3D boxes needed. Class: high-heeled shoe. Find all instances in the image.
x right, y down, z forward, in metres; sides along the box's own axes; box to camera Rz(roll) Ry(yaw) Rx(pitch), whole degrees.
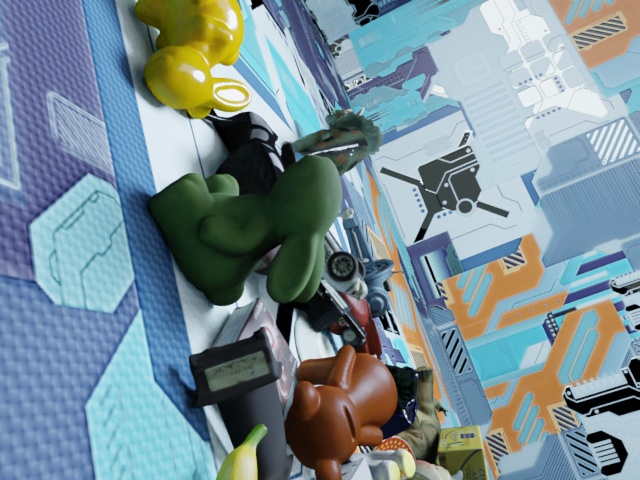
[{"bbox_3d":[-0.070,-0.096,0.723,0.145,0.086,0.249,15,33,-52],"label":"high-heeled shoe"}]

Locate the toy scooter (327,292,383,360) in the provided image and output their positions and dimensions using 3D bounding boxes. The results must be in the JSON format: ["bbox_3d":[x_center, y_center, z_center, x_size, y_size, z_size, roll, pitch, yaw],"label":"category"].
[{"bbox_3d":[0.058,0.151,0.899,0.183,0.075,0.135,51,20,-62],"label":"toy scooter"}]

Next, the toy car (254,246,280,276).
[{"bbox_3d":[-0.051,0.019,0.732,0.089,0.053,0.202,49,10,3],"label":"toy car"}]

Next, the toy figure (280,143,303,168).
[{"bbox_3d":[-0.040,-0.087,0.898,0.180,0.082,0.089,52,37,-68],"label":"toy figure"}]

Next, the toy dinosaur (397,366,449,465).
[{"bbox_3d":[0.169,0.336,0.963,0.471,0.105,0.198,-9,85,-65],"label":"toy dinosaur"}]

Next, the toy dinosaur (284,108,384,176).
[{"bbox_3d":[0.036,-0.190,1.123,0.131,0.192,0.405,62,13,-14],"label":"toy dinosaur"}]

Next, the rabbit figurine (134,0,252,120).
[{"bbox_3d":[-0.158,-0.216,0.644,0.162,0.122,0.173,66,24,-47],"label":"rabbit figurine"}]

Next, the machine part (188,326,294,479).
[{"bbox_3d":[-0.060,0.149,0.461,0.039,0.084,0.138,16,-55,68],"label":"machine part"}]

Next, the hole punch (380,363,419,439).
[{"bbox_3d":[0.077,0.227,0.743,0.142,0.116,0.092,-24,119,-77],"label":"hole punch"}]

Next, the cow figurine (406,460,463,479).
[{"bbox_3d":[0.150,0.387,0.711,0.127,0.086,0.194,-17,96,-55],"label":"cow figurine"}]

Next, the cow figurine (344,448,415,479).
[{"bbox_3d":[0.073,0.336,0.640,0.068,0.098,0.167,-9,87,-56],"label":"cow figurine"}]

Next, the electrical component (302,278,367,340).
[{"bbox_3d":[0.015,0.106,0.796,0.119,0.048,0.075,52,11,6],"label":"electrical component"}]

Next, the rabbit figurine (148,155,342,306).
[{"bbox_3d":[-0.054,-0.013,0.519,0.159,0.170,0.121,69,14,10],"label":"rabbit figurine"}]

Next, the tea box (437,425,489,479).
[{"bbox_3d":[0.224,0.352,0.832,0.169,0.068,0.098,26,55,-76],"label":"tea box"}]

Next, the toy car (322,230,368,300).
[{"bbox_3d":[-0.001,-0.002,0.728,0.202,0.056,0.073,56,5,16],"label":"toy car"}]

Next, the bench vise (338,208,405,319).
[{"bbox_3d":[0.087,0.047,1.086,0.224,0.129,0.240,-56,129,-73],"label":"bench vise"}]

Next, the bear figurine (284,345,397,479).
[{"bbox_3d":[0.006,0.194,0.592,0.196,0.132,0.120,-14,80,-59],"label":"bear figurine"}]
